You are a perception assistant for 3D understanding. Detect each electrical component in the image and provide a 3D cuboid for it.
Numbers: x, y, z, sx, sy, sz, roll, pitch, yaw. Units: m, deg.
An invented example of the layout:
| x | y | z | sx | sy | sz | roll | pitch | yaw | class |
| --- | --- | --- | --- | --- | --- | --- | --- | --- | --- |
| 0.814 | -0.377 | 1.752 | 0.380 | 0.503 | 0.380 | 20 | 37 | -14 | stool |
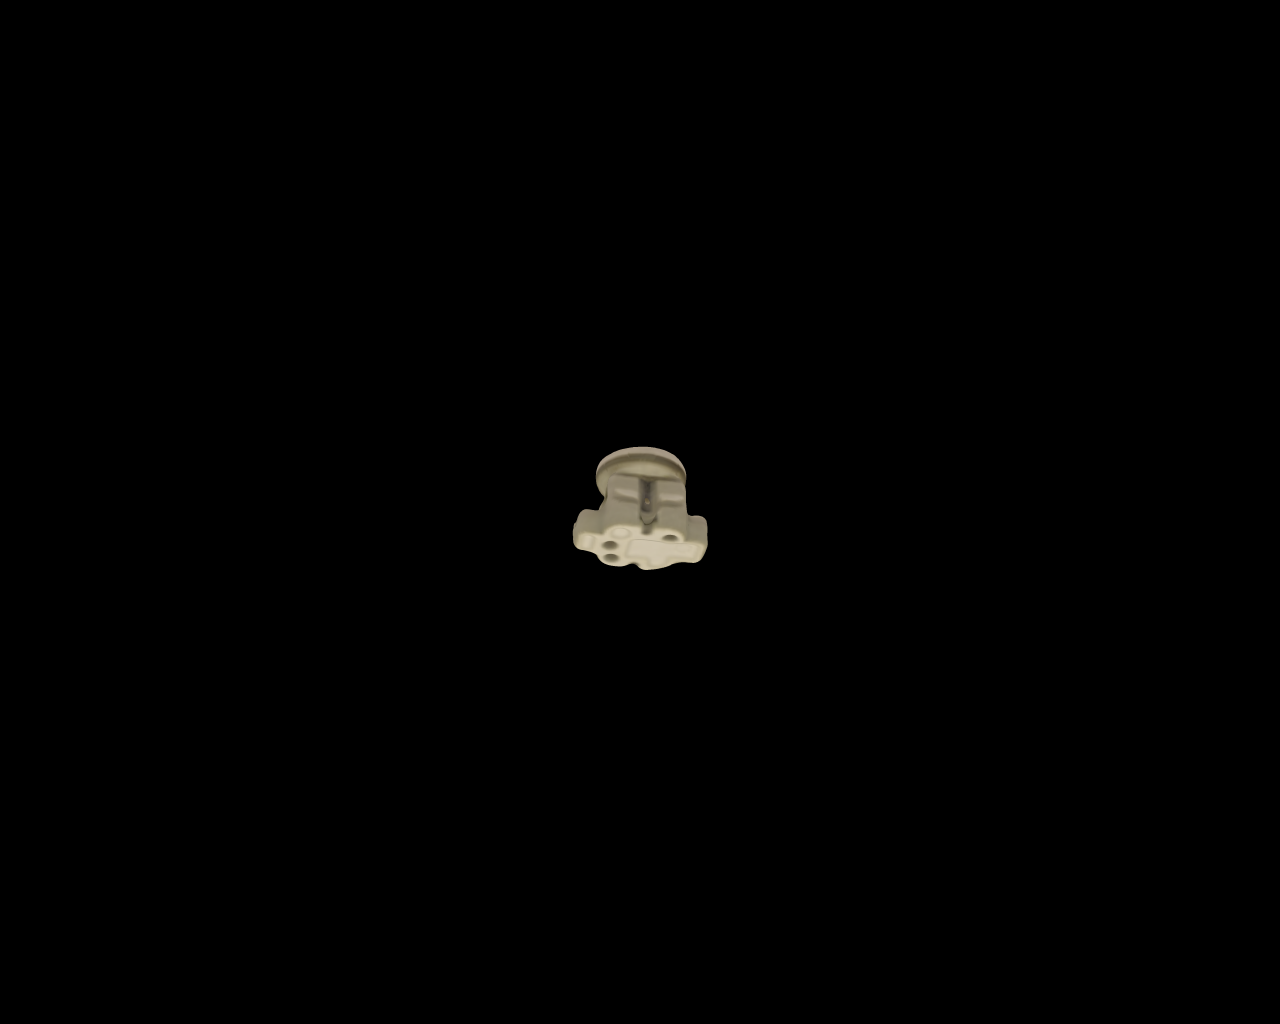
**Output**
| x | y | z | sx | sy | sz | roll | pitch | yaw | class |
| --- | --- | --- | --- | --- | --- | --- | --- | --- | --- |
| 0.001 | -0.003 | 0.650 | 0.078 | 0.057 | 0.058 | 6 | -32 | -9 | electrical component |
